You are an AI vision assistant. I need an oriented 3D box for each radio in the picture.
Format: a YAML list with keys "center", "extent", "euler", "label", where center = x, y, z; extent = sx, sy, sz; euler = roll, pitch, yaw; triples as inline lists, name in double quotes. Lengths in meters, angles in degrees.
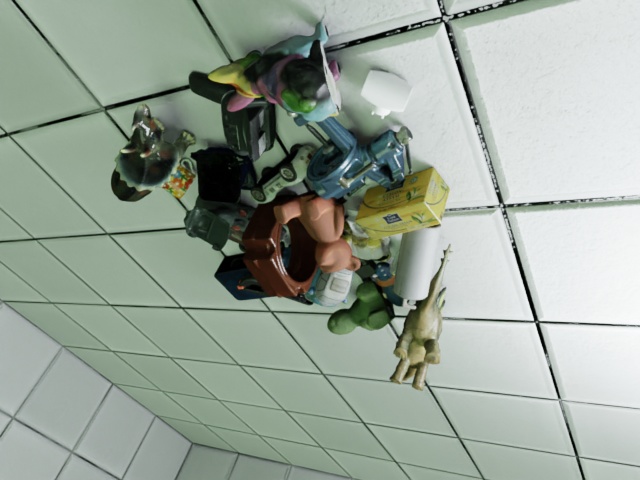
- center: [-0.178, 0.098, 1.499]
  extent: [0.230, 0.073, 0.131]
  euler: [-12, 131, 38]
  label: "radio"

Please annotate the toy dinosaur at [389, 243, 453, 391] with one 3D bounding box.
- center: [0.246, 0.209, 1.292]
  extent: [0.105, 0.198, 0.470]
  euler: [17, 139, 7]
  label: "toy dinosaur"

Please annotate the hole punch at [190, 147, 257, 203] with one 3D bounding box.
- center: [-0.205, -0.149, 1.194]
  extent: [0.142, 0.092, 0.115]
  euler: [10, 113, 23]
  label: "hole punch"

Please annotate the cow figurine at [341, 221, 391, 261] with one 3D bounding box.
- center: [0.079, 0.009, 1.244]
  extent: [0.168, 0.068, 0.098]
  euler: [6, 147, 25]
  label: "cow figurine"

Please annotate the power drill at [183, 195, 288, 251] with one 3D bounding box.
- center: [-0.201, -0.042, 1.240]
  extent: [0.232, 0.207, 0.086]
  euler: [27, 114, 7]
  label: "power drill"

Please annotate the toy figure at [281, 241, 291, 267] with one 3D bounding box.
- center: [-0.044, 0.071, 1.382]
  extent: [0.180, 0.082, 0.089]
  euler: [30, 164, -23]
  label: "toy figure"

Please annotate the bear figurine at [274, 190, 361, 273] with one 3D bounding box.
- center: [0.000, -0.005, 1.139]
  extent: [0.120, 0.132, 0.195]
  euler: [-2, 109, 36]
  label: "bear figurine"

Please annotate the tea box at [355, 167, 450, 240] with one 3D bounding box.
- center: [0.162, -0.069, 1.066]
  extent: [0.170, 0.098, 0.068]
  euler: [-18, 129, 41]
  label: "tea box"

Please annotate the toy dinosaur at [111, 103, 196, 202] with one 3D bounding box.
- center: [-0.406, -0.151, 1.197]
  extent: [0.131, 0.192, 0.405]
  euler: [38, 141, -16]
  label: "toy dinosaur"

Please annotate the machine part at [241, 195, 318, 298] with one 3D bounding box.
- center: [-0.077, 0.012, 1.216]
  extent: [0.087, 0.201, 0.201]
  euler: [-3, 137, 30]
  label: "machine part"

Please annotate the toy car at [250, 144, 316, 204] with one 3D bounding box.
- center: [-0.081, -0.135, 1.134]
  extent: [0.056, 0.073, 0.202]
  euler: [38, 142, -20]
  label: "toy car"

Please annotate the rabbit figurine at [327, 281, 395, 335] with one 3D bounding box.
- center: [0.099, 0.186, 1.402]
  extent: [0.170, 0.121, 0.159]
  euler: [-26, 172, 15]
  label: "rabbit figurine"

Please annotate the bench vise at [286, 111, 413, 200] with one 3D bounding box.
- center: [0.043, -0.173, 0.982]
  extent: [0.224, 0.129, 0.240]
  euler: [-21, 130, 40]
  label: "bench vise"

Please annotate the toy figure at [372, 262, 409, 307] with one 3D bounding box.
- center: [0.172, 0.103, 1.317]
  extent: [0.058, 0.064, 0.154]
  euler: [27, 157, 52]
  label: "toy figure"

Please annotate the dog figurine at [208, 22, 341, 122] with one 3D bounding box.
- center: [-0.078, -0.258, 0.894]
  extent: [0.219, 0.191, 0.108]
  euler: [-12, 140, 18]
  label: "dog figurine"

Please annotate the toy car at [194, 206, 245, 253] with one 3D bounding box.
- center: [-0.237, -0.030, 1.383]
  extent: [0.202, 0.053, 0.089]
  euler: [33, 140, -12]
  label: "toy car"

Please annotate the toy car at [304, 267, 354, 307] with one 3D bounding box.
- center: [0.035, 0.099, 1.298]
  extent: [0.109, 0.103, 0.161]
  euler: [19, 104, -20]
  label: "toy car"

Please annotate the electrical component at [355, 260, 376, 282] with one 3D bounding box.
- center: [0.114, 0.072, 1.343]
  extent: [0.063, 0.021, 0.094]
  euler: [-14, 131, 42]
  label: "electrical component"

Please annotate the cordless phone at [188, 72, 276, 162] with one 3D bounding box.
- center: [-0.181, -0.247, 1.060]
  extent: [0.184, 0.089, 0.146]
  euler: [26, 147, 16]
  label: "cordless phone"

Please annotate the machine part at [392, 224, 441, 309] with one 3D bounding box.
- center: [0.203, 0.038, 1.137]
  extent: [0.079, 0.079, 0.243]
  euler: [13, 114, 14]
  label: "machine part"
